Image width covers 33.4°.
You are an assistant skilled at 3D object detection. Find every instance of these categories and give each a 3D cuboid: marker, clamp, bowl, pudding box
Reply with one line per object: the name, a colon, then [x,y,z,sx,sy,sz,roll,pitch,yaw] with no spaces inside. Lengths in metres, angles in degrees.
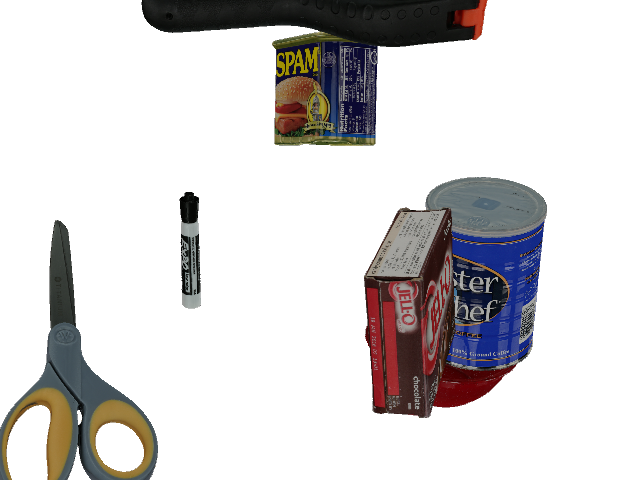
marker: [-0.127,0.010,1.044,0.020,0.121,0.020,1,25,-1]
clamp: [-0.004,-0.126,0.549,0.172,0.039,0.120,13,42,17]
bowl: [0.124,0.128,1.125,0.162,0.055,0.162,5,25,-2]
pudding box: [0.057,0.040,0.647,0.039,0.090,0.113,2,23,13]

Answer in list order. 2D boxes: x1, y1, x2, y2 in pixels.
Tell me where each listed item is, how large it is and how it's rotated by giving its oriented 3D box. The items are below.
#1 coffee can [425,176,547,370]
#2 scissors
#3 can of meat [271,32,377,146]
coffee can: [0.142,0.028,0.942,0.103,0.140,0.103,-1,29,0]
scissors: [-0.133,0.070,0.628,0.096,0.201,0.016,14,-45,-8]
can of meat: [0.003,-0.117,0.842,0.057,0.084,0.102,-1,5,-30]
